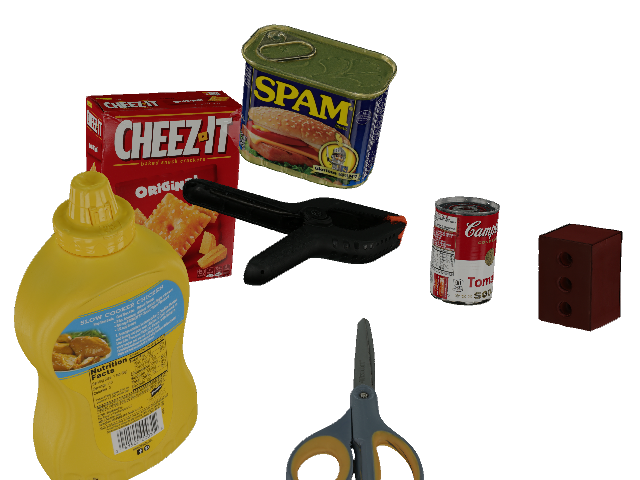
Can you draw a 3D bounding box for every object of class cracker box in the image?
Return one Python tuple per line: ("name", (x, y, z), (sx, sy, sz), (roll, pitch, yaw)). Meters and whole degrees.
("cracker box", (-0.178, -0.055, 1.204), (0.163, 0.214, 0.072), (-7, 26, -28))

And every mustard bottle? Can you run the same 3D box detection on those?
("mustard bottle", (-0.116, 0.047, 0.581), (0.096, 0.192, 0.058), (-23, 44, -30))

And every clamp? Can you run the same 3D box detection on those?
("clamp", (-0.009, -0.005, 0.975), (0.209, 0.036, 0.165), (4, 29, -24))

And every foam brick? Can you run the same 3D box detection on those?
("foam brick", (0.219, 0.030, 0.900), (0.053, 0.078, 0.051), (11, 21, 42))

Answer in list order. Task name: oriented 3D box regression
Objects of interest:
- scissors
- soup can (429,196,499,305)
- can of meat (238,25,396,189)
("scissors", (0.013, 0.117, 0.732), (0.096, 0.016, 0.202), (-6, 32, -11))
("soup can", (0.152, 0.011, 1.134), (0.068, 0.102, 0.068), (2, 16, -1))
("can of meat", (-0.006, -0.090, 0.736), (0.102, 0.084, 0.057), (18, 41, 11))
